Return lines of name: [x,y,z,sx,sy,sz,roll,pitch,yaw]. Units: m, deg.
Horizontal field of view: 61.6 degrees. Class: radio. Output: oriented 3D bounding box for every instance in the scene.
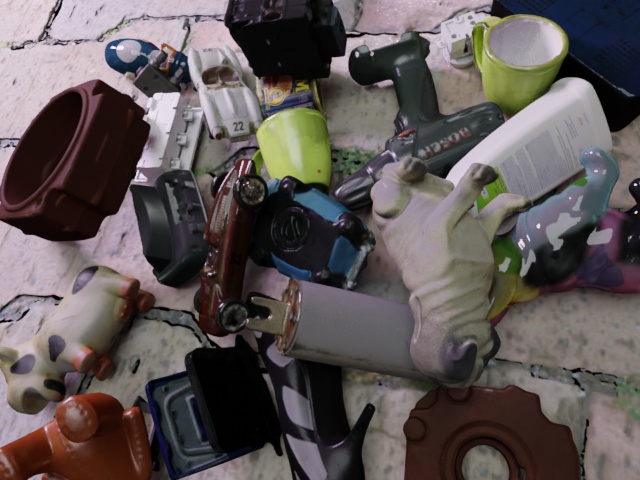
radio: [0.337,-0.257,0.676,0.131,0.073,0.230,-36,66,-5]

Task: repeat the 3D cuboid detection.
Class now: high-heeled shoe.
high-heeled shoe: [-0.031,0.174,0.592,0.249,0.086,0.145,41,112,41]

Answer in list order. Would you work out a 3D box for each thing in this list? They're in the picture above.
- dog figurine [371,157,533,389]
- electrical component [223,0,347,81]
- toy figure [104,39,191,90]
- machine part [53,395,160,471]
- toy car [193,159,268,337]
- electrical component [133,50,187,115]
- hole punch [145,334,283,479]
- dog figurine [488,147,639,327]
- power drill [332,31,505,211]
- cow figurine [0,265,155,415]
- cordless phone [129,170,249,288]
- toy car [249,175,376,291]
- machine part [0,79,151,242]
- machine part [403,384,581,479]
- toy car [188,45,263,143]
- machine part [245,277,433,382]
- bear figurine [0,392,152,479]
dog figurine: [0.097,0.030,0.518,0.172,0.121,0.190,10,79,57]
electrical component: [-0.036,-0.256,0.670,0.134,0.114,0.058,1,71,19]
toy figure: [-0.257,-0.272,0.827,0.155,0.058,0.064,15,110,17]
machine part: [-0.243,0.219,0.623,0.139,0.039,0.084,4,77,12]
toy car: [-0.106,0.008,0.602,0.089,0.053,0.202,19,101,61]
electrical component: [-0.243,-0.229,0.795,0.094,0.063,0.021,-43,22,19]
hole punch: [-0.113,0.180,0.573,0.092,0.115,0.142,-38,63,22]
dog figurine: [0.251,0.029,0.557,0.192,0.108,0.219,42,86,22]
power drill: [0.099,-0.155,0.682,0.232,0.085,0.207,-18,61,3]
cow figurine: [-0.308,0.118,0.654,0.127,0.085,0.195,22,71,21]
cordless phone: [-0.138,-0.031,0.694,0.184,0.088,0.147,-17,63,-7]
toy car: [-0.001,-0.002,0.622,0.162,0.103,0.109,25,96,29]
machine part: [-0.332,-0.103,0.714,0.202,0.087,0.201,-2,65,40]
machine part: [0.161,0.222,0.519,0.179,0.056,0.179,-4,68,10]
toy car: [-0.134,-0.205,0.745,0.073,0.056,0.202,-12,51,-16]
machine part: [0.045,0.093,0.546,0.243,0.079,0.079,13,67,-17]
bear figurine: [-0.208,0.254,0.530,0.120,0.132,0.196,-33,81,-1]
